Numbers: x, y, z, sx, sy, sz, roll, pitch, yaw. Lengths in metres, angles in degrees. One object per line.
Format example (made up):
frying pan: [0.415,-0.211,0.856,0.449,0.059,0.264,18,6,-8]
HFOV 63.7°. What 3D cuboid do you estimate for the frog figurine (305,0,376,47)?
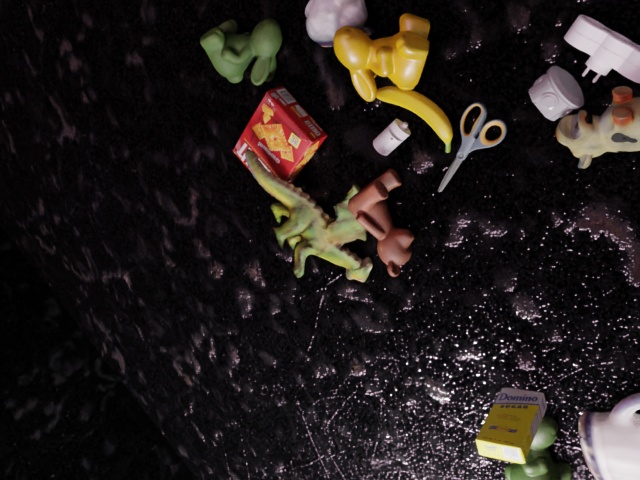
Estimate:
frog figurine: [0.025,-0.462,0.994,0.138,0.124,0.156,24,140,50]

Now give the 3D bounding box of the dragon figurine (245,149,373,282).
dragon figurine: [0.004,-0.061,1.214,0.242,0.124,0.405,-20,107,14]

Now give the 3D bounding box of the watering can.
watering can: [0.626,0.439,0.971,0.223,0.105,0.345,-12,103,42]
